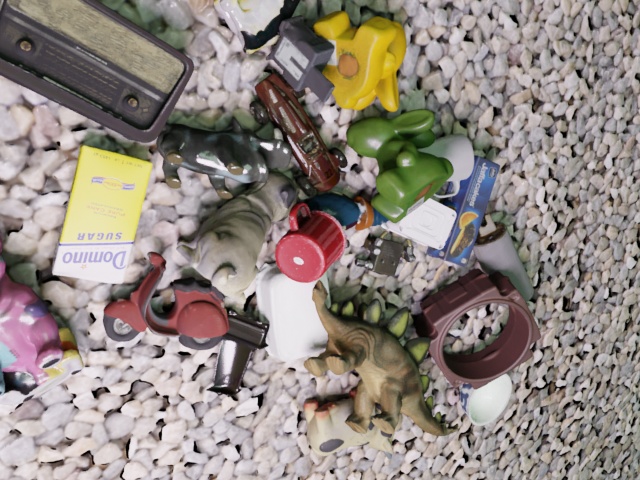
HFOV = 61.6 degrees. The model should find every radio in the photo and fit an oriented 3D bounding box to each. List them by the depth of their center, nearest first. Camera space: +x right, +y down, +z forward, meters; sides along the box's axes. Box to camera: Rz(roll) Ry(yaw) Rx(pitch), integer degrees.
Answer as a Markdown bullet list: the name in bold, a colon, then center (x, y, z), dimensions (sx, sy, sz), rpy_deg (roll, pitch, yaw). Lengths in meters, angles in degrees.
- **radio**: center (-0.291, -0.224, 0.675), dimensions (0.229, 0.073, 0.131), rpy_deg (26, 89, -28)

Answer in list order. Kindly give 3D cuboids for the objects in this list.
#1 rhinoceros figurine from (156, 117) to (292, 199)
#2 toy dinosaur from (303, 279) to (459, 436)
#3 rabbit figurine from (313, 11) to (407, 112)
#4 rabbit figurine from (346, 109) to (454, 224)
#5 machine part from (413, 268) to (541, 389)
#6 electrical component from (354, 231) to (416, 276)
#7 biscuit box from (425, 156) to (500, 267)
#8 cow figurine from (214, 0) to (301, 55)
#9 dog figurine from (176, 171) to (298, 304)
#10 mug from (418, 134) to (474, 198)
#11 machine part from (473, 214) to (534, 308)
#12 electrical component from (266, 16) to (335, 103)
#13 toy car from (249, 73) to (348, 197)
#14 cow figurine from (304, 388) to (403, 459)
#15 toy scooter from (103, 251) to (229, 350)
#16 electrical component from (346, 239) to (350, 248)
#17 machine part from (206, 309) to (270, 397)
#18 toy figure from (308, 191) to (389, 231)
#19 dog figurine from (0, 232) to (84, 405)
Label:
- **rhinoceros figurine**: center (-0.135, -0.121, 0.766), dimensions (0.190, 0.112, 0.073), rpy_deg (4, 143, -14)
- **toy dinosaur**: center (0.117, 0.228, 0.913), dimensions (0.198, 0.105, 0.470), rpy_deg (-53, 123, -34)
- **rabbit figurine**: center (0.086, -0.278, 0.829), dimensions (0.173, 0.122, 0.162), rpy_deg (-45, 134, -43)
- **rabbit figurine**: center (0.120, -0.141, 0.857), dimensions (0.159, 0.121, 0.170), rpy_deg (-39, 73, -3)
- **machine part**: center (0.299, 0.172, 1.022), dimensions (0.201, 0.087, 0.201), rpy_deg (-32, 117, 5)
- **electrical component**: center (0.119, 0.025, 0.954), dimensions (0.102, 0.045, 0.078), rpy_deg (20, 90, -29)
- **biscuit box**: center (0.266, -0.056, 1.003), dimensions (0.063, 0.059, 0.202), rpy_deg (16, 94, -28)
- **cow figurine**: center (-0.061, -0.345, 0.768), dimensions (0.167, 0.068, 0.098), rpy_deg (-40, 121, -10)
- **dog figurine**: center (-0.098, -0.020, 0.768), dimensions (0.190, 0.172, 0.121), rpy_deg (-47, 122, -5)
- **mug**: center (0.205, -0.128, 0.950), dimensions (0.107, 0.081, 0.109), rpy_deg (-9, 107, -13)
- **machine part**: center (0.360, 0.051, 1.065), dimensions (0.079, 0.079, 0.243), rpy_deg (-39, 117, -14)
- **electrical component**: center (-0.016, -0.254, 0.771), dimensions (0.119, 0.074, 0.048), rpy_deg (43, 46, 9)
- **toy car**: center (-0.029, -0.161, 0.836), dimensions (0.089, 0.053, 0.202), rpy_deg (-38, 116, -12)
- **cow figurine**: center (0.068, 0.340, 0.978), dimensions (0.195, 0.086, 0.127), rpy_deg (-4, 97, -29)
- **toy scooter**: center (-0.213, 0.087, 0.782), dimensions (0.184, 0.075, 0.135), rpy_deg (11, 102, -25)
- **electrical component**: center (-0.002, -0.003, 0.878), dimensions (0.063, 0.094, 0.021), rpy_deg (54, 41, -58)
- **machine part**: center (-0.133, 0.185, 0.856), dimensions (0.084, 0.039, 0.138), rpy_deg (21, 97, -2)
- **toy figure**: center (0.054, -0.047, 0.900), dimensions (0.154, 0.058, 0.064), rpy_deg (2, 106, -32)
- **dog figurine**: center (-0.403, 0.086, 0.679), dimensions (0.108, 0.191, 0.219), rpy_deg (-29, 78, -15)
